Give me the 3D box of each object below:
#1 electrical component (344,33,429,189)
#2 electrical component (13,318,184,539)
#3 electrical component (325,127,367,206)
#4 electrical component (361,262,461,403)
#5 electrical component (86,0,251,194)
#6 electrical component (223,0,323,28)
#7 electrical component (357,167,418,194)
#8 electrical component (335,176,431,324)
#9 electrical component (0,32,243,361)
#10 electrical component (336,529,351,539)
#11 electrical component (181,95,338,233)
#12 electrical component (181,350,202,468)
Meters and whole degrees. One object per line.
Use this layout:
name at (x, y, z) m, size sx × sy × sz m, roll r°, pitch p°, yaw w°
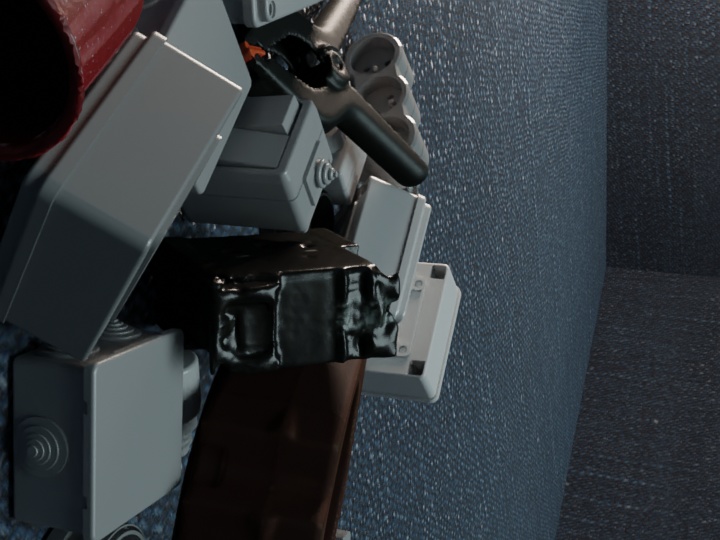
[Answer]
electrical component at (0.026, -0.125, 0.905) m, size 0.073 × 0.052 × 0.138 m, roll 58°, pitch 21°, yaw -56°
electrical component at (-0.132, 0.078, 0.545) m, size 0.100 × 0.048 × 0.099 m, roll -24°, pitch 119°, yaw -70°
electrical component at (-0.028, -0.098, 0.811) m, size 0.076 × 0.047 × 0.065 m, roll 72°, pitch 29°, yaw -52°
electrical component at (0.020, 0.049, 0.908) m, size 0.056 × 0.109 × 0.108 m, roll 63°, pitch 37°, yaw -56°
electrical component at (-0.104, -0.102, 0.573) m, size 0.099 × 0.048 × 0.099 m, roll 72°, pitch 29°, yaw -51°
electrical component at (-0.064, -0.210, 0.651) m, size 0.108 × 0.056 × 0.108 m, roll -49°, pitch 141°, yaw -61°
electrical component at (0.019, -0.069, 0.947) m, size 0.057 × 0.058 × 0.078 m, roll -52°, pitch 132°, yaw -59°
electrical component at (0.000, 0.000, 0.839) m, size 0.109 × 0.056 × 0.108 m, roll -43°, pitch -152°, yaw 59°
electrical component at (-0.111, -0.032, 0.483) m, size 0.108 × 0.056 × 0.108 m, roll -49°, pitch -166°, yaw 48°
electrical component at (-0.049, 0.238, 0.840) m, size 0.089 × 0.056 × 0.050 m, roll -28°, pitch 122°, yaw -68°
electrical component at (-0.061, -0.066, 0.641) m, size 0.061 × 0.096 × 0.061 m, roll 72°, pitch 29°, yaw -51°
electrical component at (-0.112, 0.080, 0.622) m, size 0.040 × 0.040 × 0.078 m, roll -47°, pitch 140°, yaw -62°
